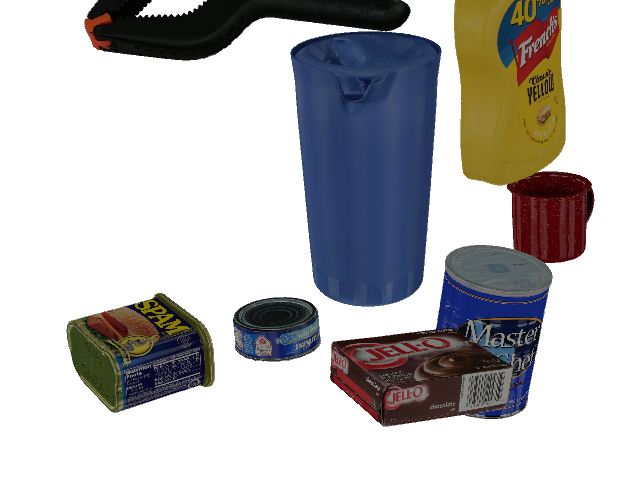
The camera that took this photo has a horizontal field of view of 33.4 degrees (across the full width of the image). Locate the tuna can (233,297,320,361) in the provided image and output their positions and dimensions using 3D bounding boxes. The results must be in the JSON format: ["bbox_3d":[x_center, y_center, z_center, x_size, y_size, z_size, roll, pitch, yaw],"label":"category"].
[{"bbox_3d":[-0.043,0.086,1.055,0.086,0.034,0.086,-4,19,1],"label":"tuna can"}]

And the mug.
[{"bbox_3d":[0.269,-0.029,1.218,0.117,0.081,0.093,-21,26,-34],"label":"mug"}]

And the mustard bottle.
[{"bbox_3d":[0.133,-0.142,0.746,0.058,0.191,0.096,19,38,41],"label":"mustard bottle"}]

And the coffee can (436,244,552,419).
[{"bbox_3d":[0.164,0.088,1.049,0.103,0.140,0.103,5,24,-2],"label":"coffee can"}]

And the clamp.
[{"bbox_3d":[-0.054,-0.172,0.721,0.210,0.165,0.036,-31,-18,-8],"label":"clamp"}]

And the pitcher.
[{"bbox_3d":[0.046,-0.071,1.002,0.149,0.243,0.145,-19,31,-31],"label":"pitcher"}]

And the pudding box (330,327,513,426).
[{"bbox_3d":[0.076,0.102,0.817,0.113,0.039,0.090,-2,17,-25],"label":"pudding box"}]

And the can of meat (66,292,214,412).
[{"bbox_3d":[-0.147,0.090,0.861,0.083,0.057,0.102,-15,26,-31],"label":"can of meat"}]
